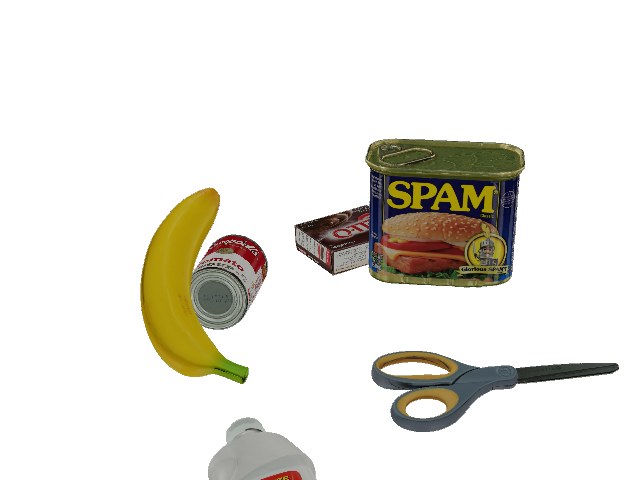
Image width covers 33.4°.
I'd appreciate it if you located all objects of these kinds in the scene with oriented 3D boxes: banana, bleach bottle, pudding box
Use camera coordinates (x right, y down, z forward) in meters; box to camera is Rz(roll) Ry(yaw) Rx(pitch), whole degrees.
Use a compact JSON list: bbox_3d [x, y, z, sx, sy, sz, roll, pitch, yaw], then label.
[{"bbox_3d":[-0.101,0.032,0.799,0.069,0.198,0.037,4,-45,-18],"label":"banana"},{"bbox_3d":[-0.036,0.212,0.717,0.102,0.068,0.251,-10,32,-10],"label":"bleach bottle"},{"bbox_3d":[0.038,-0.002,1.325,0.113,0.039,0.090,-18,29,-26],"label":"pudding box"}]

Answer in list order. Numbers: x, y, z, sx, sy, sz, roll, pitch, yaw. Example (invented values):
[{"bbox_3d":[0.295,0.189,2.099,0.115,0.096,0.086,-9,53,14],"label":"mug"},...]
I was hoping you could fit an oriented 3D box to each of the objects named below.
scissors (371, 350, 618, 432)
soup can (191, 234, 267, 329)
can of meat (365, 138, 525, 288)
[{"bbox_3d":[0.140,0.122,0.854,0.202,0.016,0.096,4,34,7],"label":"scissors"},{"bbox_3d":[-0.097,0.042,1.090,0.068,0.068,0.102,0,19,9],"label":"soup can"},{"bbox_3d":[0.081,-0.018,0.707,0.102,0.084,0.057,3,25,8],"label":"can of meat"}]
